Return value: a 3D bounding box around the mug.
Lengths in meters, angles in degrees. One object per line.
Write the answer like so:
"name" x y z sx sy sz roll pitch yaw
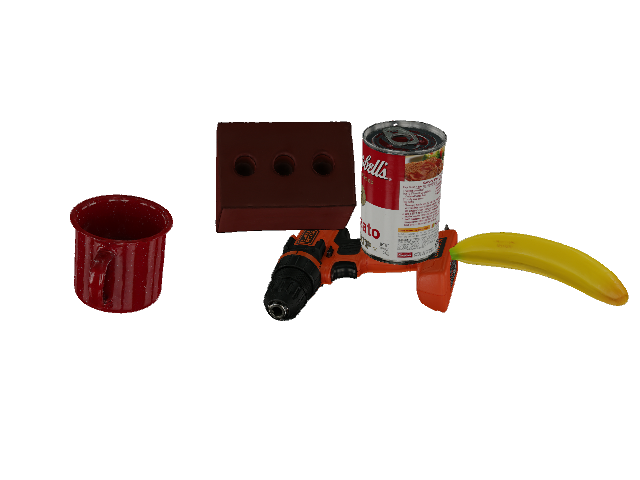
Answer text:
"mug" -0.188 0.020 0.981 0.093 0.081 0.117 10 28 2

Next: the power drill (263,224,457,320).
"power drill" 0.045 0.032 1.127 0.188 0.057 0.184 5 31 15

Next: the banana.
"banana" 0.219 0.025 1.081 0.198 0.037 0.069 11 47 27

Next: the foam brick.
"foam brick" -0.022 -0.036 0.616 0.078 0.053 0.051 -2 -14 -6

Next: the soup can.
"soup can" 0.067 -0.040 0.879 0.068 0.102 0.068 0 28 0
